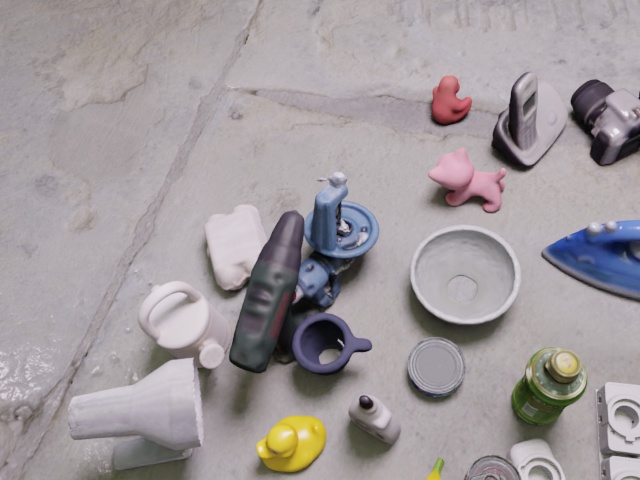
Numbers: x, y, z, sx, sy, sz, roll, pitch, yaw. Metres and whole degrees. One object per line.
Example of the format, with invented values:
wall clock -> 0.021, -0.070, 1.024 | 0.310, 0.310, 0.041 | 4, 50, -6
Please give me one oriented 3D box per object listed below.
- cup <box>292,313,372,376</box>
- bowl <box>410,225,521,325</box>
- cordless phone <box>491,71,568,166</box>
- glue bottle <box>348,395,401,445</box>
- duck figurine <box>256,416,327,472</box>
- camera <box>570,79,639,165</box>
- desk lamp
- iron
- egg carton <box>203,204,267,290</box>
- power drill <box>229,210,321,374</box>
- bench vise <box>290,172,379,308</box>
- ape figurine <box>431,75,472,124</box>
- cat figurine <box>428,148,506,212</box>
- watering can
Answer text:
cup -> 0.024, 0.168, 0.873 | 0.117, 0.095, 0.091 | -1, 63, 10
bowl -> 0.226, 0.064, 0.900 | 0.167, 0.075, 0.167 | -4, 63, 8
cordless phone -> 0.360, -0.227, 0.962 | 0.094, 0.185, 0.148 | 33, 73, 24
glue bottle -> 0.071, 0.237, 0.784 | 0.078, 0.173, 0.037 | 28, 72, 22
duck figurine -> -0.044, 0.290, 0.828 | 0.104, 0.086, 0.077 | -23, 61, -2
camera -> 0.512, -0.225, 0.981 | 0.143, 0.101, 0.136 | -28, 62, -4
desk lamp -> -0.240, 0.254, 0.810 | 0.203, 0.214, 0.118 | -13, 61, 4
iron -> 0.473, 0.010, 0.844 | 0.257, 0.142, 0.119 | 7, 65, 14
egg carton -> -0.143, 0.012, 0.998 | 0.107, 0.069, 0.150 | -21, 61, 0
power drill -> -0.059, 0.096, 0.860 | 0.075, 0.209, 0.230 | 13, 66, 17
bench vise -> 0.019, 0.006, 0.885 | 0.121, 0.220, 0.207 | 13, 66, 17
ape figurine -> 0.238, -0.266, 1.057 | 0.076, 0.092, 0.077 | -37, 63, -9
cat figurine -> 0.248, -0.107, 0.959 | 0.127, 0.118, 0.067 | 7, 65, 14
watering can -> -0.206, 0.127, 0.880 | 0.172, 0.194, 0.101 | 19, 68, 19
